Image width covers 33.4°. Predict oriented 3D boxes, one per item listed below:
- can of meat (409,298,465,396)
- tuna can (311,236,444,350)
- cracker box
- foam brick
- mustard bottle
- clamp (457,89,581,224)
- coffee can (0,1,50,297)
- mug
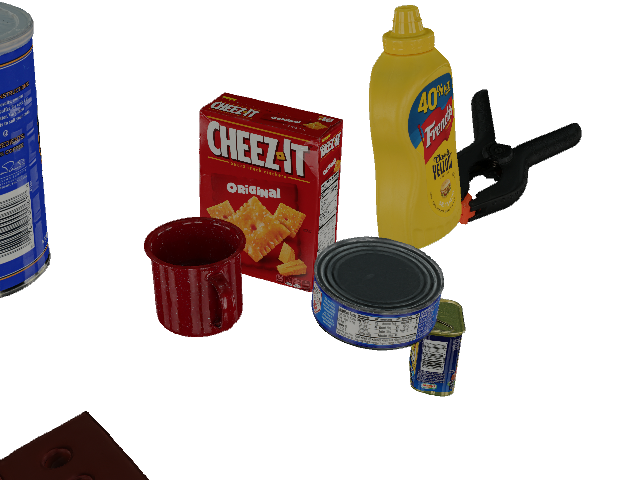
[{"bbox_3d":[0.136,0.126,1.267,0.057,0.084,0.102,6,19,2],"label":"can of meat"},{"bbox_3d":[0.037,0.034,0.704,0.086,0.034,0.086,4,33,-3],"label":"tuna can"},{"bbox_3d":[-0.064,-0.056,1.303,0.164,0.214,0.072,15,32,20],"label":"cracker box"},{"bbox_3d":[-0.108,0.130,0.497,0.052,0.051,0.078,-28,42,-28],"label":"foam brick"},{"bbox_3d":[0.077,-0.096,0.873,0.058,0.191,0.096,10,29,34],"label":"mustard bottle"},{"bbox_3d":[0.174,-0.088,1.086,0.120,0.039,0.171,29,55,29],"label":"clamp"},{"bbox_3d":[-0.202,-0.049,0.575,0.103,0.140,0.103,2,27,-1],"label":"coffee can"},{"bbox_3d":[-0.107,0.041,0.982,0.093,0.081,0.117,-18,35,-27],"label":"mug"}]
